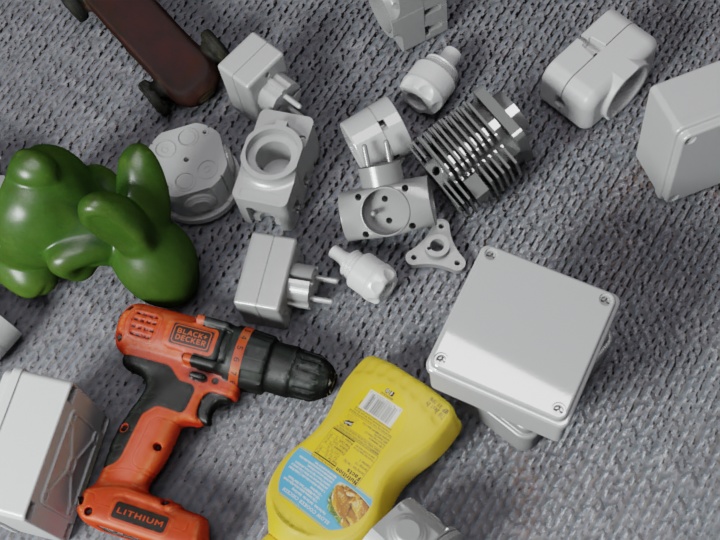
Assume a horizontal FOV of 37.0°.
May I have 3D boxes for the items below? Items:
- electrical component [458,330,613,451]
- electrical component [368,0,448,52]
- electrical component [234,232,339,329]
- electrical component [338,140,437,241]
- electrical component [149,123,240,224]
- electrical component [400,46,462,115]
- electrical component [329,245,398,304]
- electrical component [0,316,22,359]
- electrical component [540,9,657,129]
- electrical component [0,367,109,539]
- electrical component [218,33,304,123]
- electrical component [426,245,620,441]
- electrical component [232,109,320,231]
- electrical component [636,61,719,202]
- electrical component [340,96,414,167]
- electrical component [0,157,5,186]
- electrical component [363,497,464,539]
[{"bbox_3d":[0.135,0.074,0.843,0.078,0.057,0.113,37,75,19],"label":"electrical component"},{"bbox_3d":[0.042,-0.247,0.976,0.056,0.089,0.050,-28,67,-6],"label":"electrical component"},{"bbox_3d":[-0.057,0.012,0.897,0.077,0.047,0.065,9,69,10],"label":"electrical component"},{"bbox_3d":[0.020,-0.069,0.910,0.077,0.044,0.079,-10,99,10],"label":"electrical component"},{"bbox_3d":[-0.147,-0.085,0.946,0.080,0.051,0.080,-2,66,5],"label":"electrical component"},{"bbox_3d":[0.068,-0.174,0.967,0.043,0.043,0.062,31,72,18],"label":"electrical component"},{"bbox_3d":[0.000,0.000,0.903,0.061,0.035,0.035,35,74,21],"label":"electrical component"},{"bbox_3d":[-0.342,0.017,0.922,0.138,0.052,0.073,32,73,18],"label":"electrical component"},{"bbox_3d":[0.213,-0.174,0.945,0.095,0.053,0.059,-43,69,-12],"label":"electrical component"},{"bbox_3d":[-0.247,0.144,0.826,0.056,0.108,0.108,12,68,8],"label":"electrical component"},{"bbox_3d":[-0.079,-0.161,0.964,0.077,0.065,0.047,38,75,19],"label":"electrical component"},{"bbox_3d":[0.119,0.053,0.790,0.109,0.056,0.108,22,71,15],"label":"electrical component"},{"bbox_3d":[-0.072,-0.089,0.938,0.050,0.055,0.089,12,68,11],"label":"electrical component"},{"bbox_3d":[0.292,-0.119,0.884,0.109,0.108,0.056,-21,63,-3],"label":"electrical component"},{"bbox_3d":[0.014,-0.117,0.942,0.047,0.055,0.055,-28,66,-2],"label":"electrical component"},{"bbox_3d":[-0.356,-0.061,0.943,0.089,0.055,0.050,-13,54,-31],"label":"electrical component"},{"bbox_3d":[0.034,0.211,0.783,0.051,0.080,0.080,38,75,25],"label":"electrical component"}]
